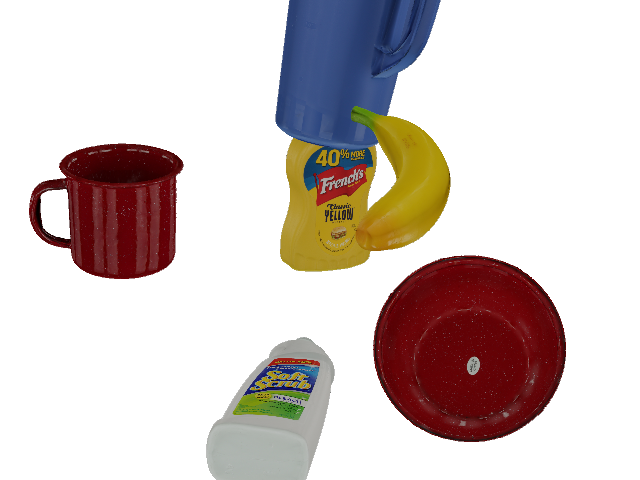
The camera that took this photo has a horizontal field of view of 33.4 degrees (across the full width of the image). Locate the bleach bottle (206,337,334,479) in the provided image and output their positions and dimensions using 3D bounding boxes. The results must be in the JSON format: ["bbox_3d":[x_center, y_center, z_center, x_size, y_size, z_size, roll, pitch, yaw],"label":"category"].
[{"bbox_3d":[-0.042,0.164,1.113,0.102,0.068,0.250,5,19,5],"label":"bleach bottle"}]

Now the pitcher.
[{"bbox_3d":[0.035,-0.212,1.018,0.145,0.243,0.149,11,18,0],"label":"pitcher"}]

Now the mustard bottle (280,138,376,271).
[{"bbox_3d":[0.011,-0.066,1.097,0.096,0.192,0.058,-5,21,-25],"label":"mustard bottle"}]

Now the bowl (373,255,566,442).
[{"bbox_3d":[0.123,0.095,0.876,0.162,0.162,0.055,0,7,6],"label":"bowl"}]

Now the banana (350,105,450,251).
[{"bbox_3d":[0.056,-0.041,0.737,0.069,0.037,0.198,1,29,-1],"label":"banana"}]

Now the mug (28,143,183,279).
[{"bbox_3d":[-0.165,-0.021,0.825,0.117,0.081,0.093,-4,25,-15],"label":"mug"}]
